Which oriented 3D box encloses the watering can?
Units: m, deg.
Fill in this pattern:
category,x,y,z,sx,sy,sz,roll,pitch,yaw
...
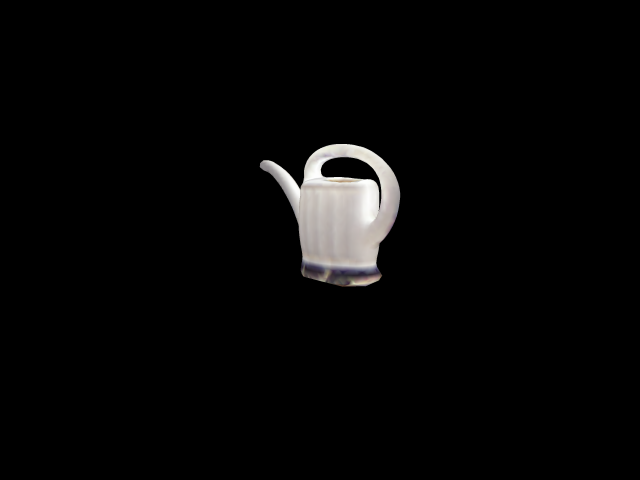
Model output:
category,x,y,z,sx,sy,sz,roll,pitch,yaw
watering can,0.003,-0.043,0.850,0.104,0.223,0.348,-3,7,-37
